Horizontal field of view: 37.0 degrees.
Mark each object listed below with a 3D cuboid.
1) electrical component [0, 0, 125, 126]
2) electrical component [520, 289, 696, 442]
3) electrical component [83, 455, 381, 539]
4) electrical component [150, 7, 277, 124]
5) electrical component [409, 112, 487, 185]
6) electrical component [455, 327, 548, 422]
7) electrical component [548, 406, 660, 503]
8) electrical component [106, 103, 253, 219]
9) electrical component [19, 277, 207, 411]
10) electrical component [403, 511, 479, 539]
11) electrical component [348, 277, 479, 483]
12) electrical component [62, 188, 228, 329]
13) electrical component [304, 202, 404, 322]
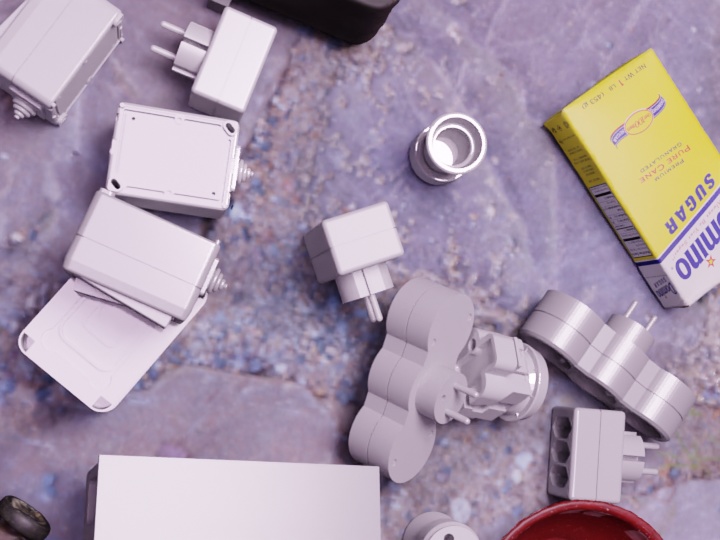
[{"bbox_3d":[-0.211,-0.146,0.724,0.061,0.062,0.096,35,79,-7],"label":"electrical component"},{"bbox_3d":[0.192,0.057,0.795,0.138,0.052,0.073,38,79,-7],"label":"electrical component"},{"bbox_3d":[-0.084,0.182,0.702,0.186,0.060,0.105,6,70,-21],"label":"electrical component"},{"bbox_3d":[-0.107,-0.149,0.753,0.077,0.047,0.065,22,81,-9],"label":"electrical component"},{"bbox_3d":[0.063,-0.087,0.779,0.045,0.055,0.045,1,85,-12],"label":"electrical component"},{"bbox_3d":[0.096,0.077,0.766,0.057,0.078,0.058,14,53,-28],"label":"electrical component"},{"bbox_3d":[0.183,0.136,0.789,0.077,0.047,0.065,6,83,-10],"label":"electrical component"},{"bbox_3d":[-0.122,-0.071,0.736,0.096,0.061,0.061,8,84,-11],"label":"electrical component"},{"bbox_3d":[-0.164,0.032,0.721,0.078,0.057,0.113,41,79,-6],"label":"electrical component"},{"bbox_3d":[0.058,0.195,0.754,0.045,0.055,0.045,1,85,-12],"label":"electrical component"},{"bbox_3d":[0.048,0.081,0.735,0.052,0.074,0.138,9,101,-53],"label":"electrical component"},{"bbox_3d":[-0.131,-0.001,0.668,0.096,0.062,0.061,24,81,-9],"label":"electrical component"},{"bbox_3d":[0.000,0.000,0.744,0.047,0.083,0.075,-18,89,-13],"label":"electrical component"}]
